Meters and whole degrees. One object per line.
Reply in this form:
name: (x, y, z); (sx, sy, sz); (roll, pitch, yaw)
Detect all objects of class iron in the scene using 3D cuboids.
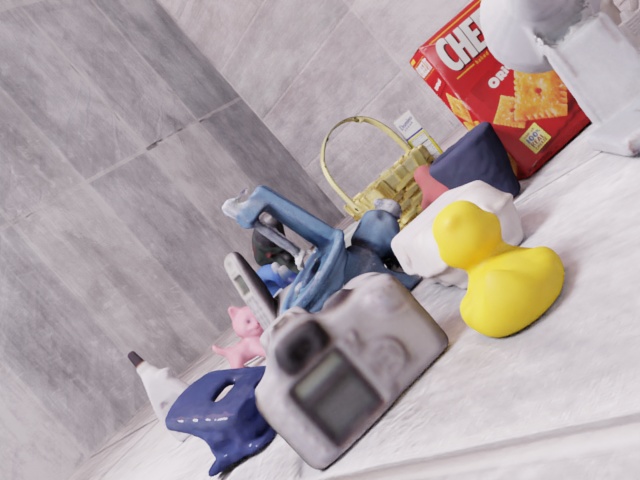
iron: (-0.062, 0.095, 1.053); (0.119, 0.141, 0.258); (-42, 3, -24)

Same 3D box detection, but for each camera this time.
camera: (0.008, 0.091, 0.472); (0.143, 0.101, 0.136); (-42, 2, -12)

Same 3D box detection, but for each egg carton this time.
egg carton: (0.131, -0.002, 0.570); (0.107, 0.069, 0.150); (-41, 2, -6)

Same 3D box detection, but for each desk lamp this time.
desk lamp: (0.246, -0.196, 0.543); (0.118, 0.213, 0.203); (-40, 3, 16)

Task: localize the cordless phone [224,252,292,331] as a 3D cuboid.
cordless phone: (-0.075, 0.086, 0.879); (0.094, 0.185, 0.147); (-43, 3, -38)

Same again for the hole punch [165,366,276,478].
hole punch: (-0.093, 0.178, 0.618); (0.101, 0.091, 0.109); (-40, 3, 29)

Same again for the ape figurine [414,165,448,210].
ape figurine: (0.184, -0.080, 0.891); (0.077, 0.092, 0.076); (-40, 3, 19)

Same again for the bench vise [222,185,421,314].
bench vise: (0.000, 0.007, 0.683); (0.208, 0.220, 0.121); (-43, 3, -42)

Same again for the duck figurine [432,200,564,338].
duck figurine: (0.113, 0.012, 0.397); (0.077, 0.086, 0.105); (-40, 3, 16)

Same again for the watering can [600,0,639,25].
watering can: (0.393, -0.330, 0.881); (0.172, 0.194, 0.101); (-40, 3, 33)

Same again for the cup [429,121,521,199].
cup: (0.193, -0.080, 0.704); (0.091, 0.095, 0.118); (-41, 2, 1)

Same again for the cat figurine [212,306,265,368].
cat figurine: (-0.139, 0.177, 1.059); (0.128, 0.118, 0.067); (-42, 3, -13)

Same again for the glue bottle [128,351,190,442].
glue bottle: (-0.263, 0.254, 0.969); (0.078, 0.173, 0.037); (-41, 3, 2)

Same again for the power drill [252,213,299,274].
power drill: (-0.064, 0.045, 1.195); (0.076, 0.208, 0.229); (-42, 3, -22)

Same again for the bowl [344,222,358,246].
bowl: (0.086, 0.002, 1.187); (0.167, 0.075, 0.167); (-41, 2, 3)
